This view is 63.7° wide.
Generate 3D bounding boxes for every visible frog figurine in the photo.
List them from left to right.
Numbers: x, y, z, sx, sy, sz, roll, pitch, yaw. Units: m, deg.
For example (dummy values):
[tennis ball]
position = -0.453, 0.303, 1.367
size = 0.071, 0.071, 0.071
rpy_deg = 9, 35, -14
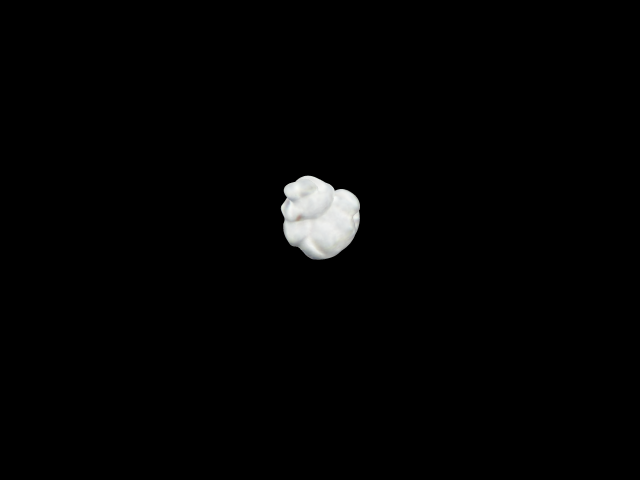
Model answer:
[frog figurine]
position = 0.003, -0.043, 0.850
size = 0.138, 0.124, 0.156
rpy_deg = -21, -22, -9
